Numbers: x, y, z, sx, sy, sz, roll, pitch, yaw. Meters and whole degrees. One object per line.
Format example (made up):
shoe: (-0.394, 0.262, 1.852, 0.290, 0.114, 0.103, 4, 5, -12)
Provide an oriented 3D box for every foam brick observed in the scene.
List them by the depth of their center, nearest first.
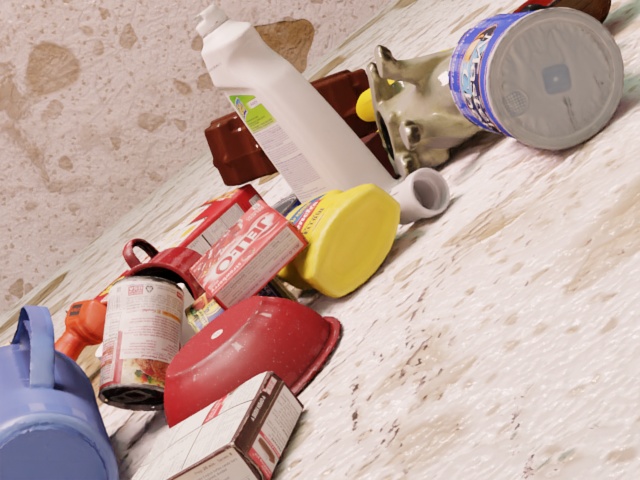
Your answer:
foam brick: (0.044, -0.074, 1.119, 0.053, 0.051, 0.078, -44, 13, -26)

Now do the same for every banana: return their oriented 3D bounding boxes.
banana: (0.086, -0.156, 1.126, 0.069, 0.037, 0.198, -24, 2, -35)

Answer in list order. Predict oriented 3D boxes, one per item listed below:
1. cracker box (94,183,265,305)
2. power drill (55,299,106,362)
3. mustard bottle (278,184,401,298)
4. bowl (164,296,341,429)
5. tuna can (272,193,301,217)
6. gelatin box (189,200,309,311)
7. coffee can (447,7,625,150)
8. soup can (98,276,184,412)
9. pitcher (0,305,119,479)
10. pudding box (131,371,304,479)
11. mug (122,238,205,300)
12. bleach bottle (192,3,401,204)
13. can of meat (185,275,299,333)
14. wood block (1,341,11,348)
cracker box: (-0.166, 0.031, 1.301, 0.213, 0.072, 0.164, -44, 13, -22)
power drill: (-0.303, 0.155, 1.212, 0.187, 0.057, 0.185, -53, 19, -22)
mustard bottle: (0.003, -0.001, 0.940, 0.096, 0.058, 0.192, -58, 14, -8)
bowl: (-0.063, 0.092, 0.802, 0.162, 0.055, 0.162, -36, 12, 9)
tuna can: (-0.049, -0.015, 1.215, 0.086, 0.033, 0.086, -36, 12, 8)
gelatin box: (-0.060, 0.013, 0.882, 0.089, 0.030, 0.073, -45, 27, -4)
coffee can: (0.165, -0.129, 0.842, 0.103, 0.103, 0.140, -38, 11, 2)
soup can: (-0.154, 0.091, 0.929, 0.069, 0.068, 0.102, -27, 53, 43)
pitcher: (-0.231, 0.155, 0.857, 0.145, 0.149, 0.243, -40, 15, -13)
pudding box: (-0.072, 0.141, 0.683, 0.114, 0.039, 0.090, -35, 12, 26)
mug: (-0.168, 0.047, 1.146, 0.093, 0.117, 0.081, -39, 5, 19)
bleach bottle: (-0.029, -0.117, 1.009, 0.068, 0.251, 0.103, -44, 13, -28)
can of meat: (-0.069, 0.060, 0.939, 0.084, 0.057, 0.102, -41, 12, -3)
wood block: (-0.344, 0.208, 1.032, 0.206, 0.090, 0.090, -39, 47, -3)
